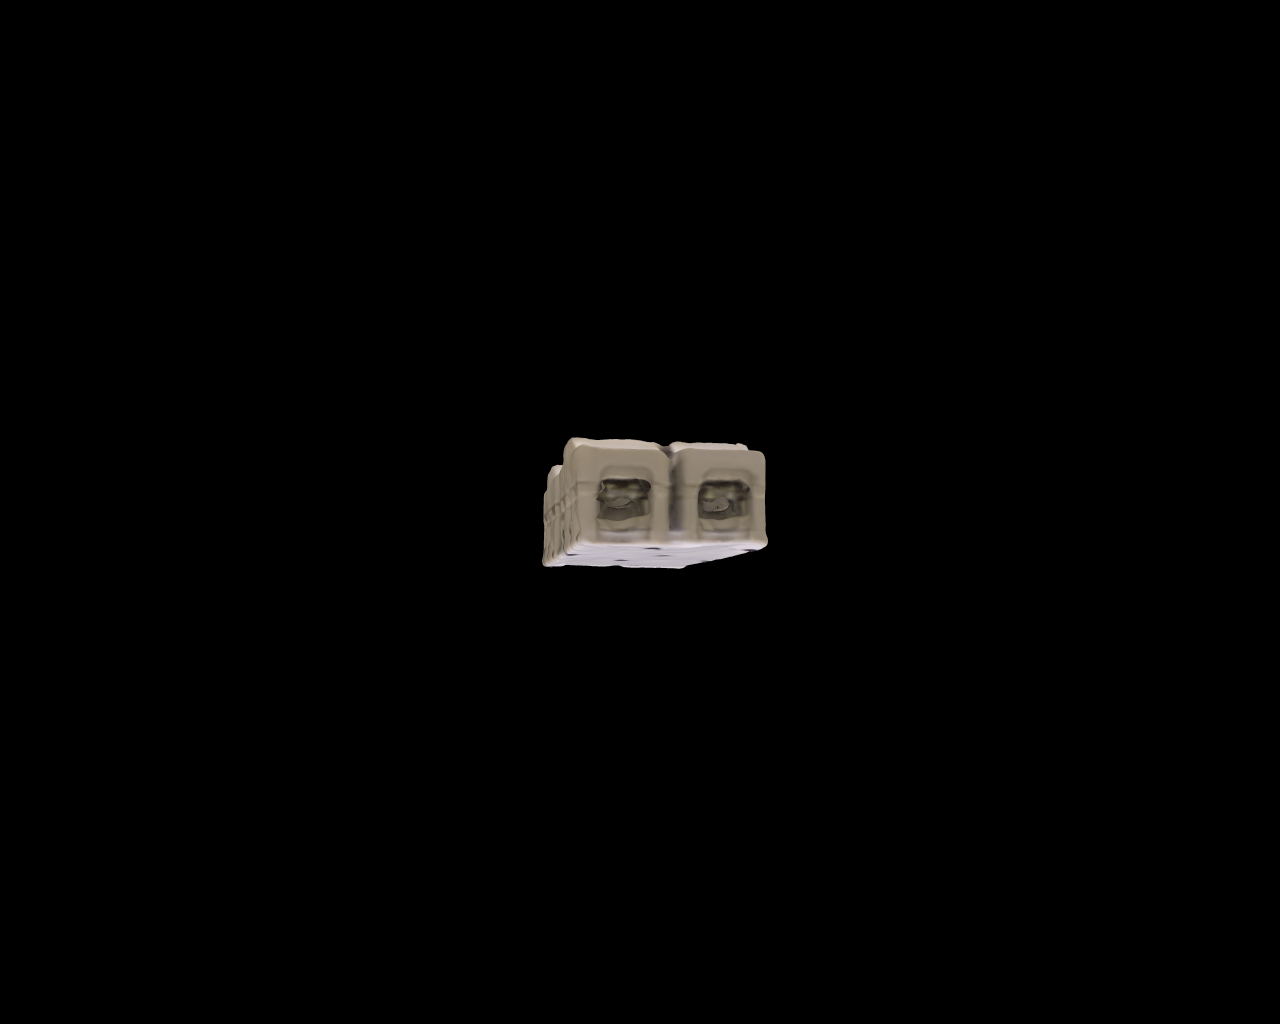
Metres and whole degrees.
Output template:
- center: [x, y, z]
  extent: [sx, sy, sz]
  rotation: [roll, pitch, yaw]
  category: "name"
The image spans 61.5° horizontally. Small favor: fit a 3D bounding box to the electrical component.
- center: [0.001, -0.003, 0.650]
  extent: [0.105, 0.060, 0.186]
  rotation: [1, -7, -11]
  category: "electrical component"
